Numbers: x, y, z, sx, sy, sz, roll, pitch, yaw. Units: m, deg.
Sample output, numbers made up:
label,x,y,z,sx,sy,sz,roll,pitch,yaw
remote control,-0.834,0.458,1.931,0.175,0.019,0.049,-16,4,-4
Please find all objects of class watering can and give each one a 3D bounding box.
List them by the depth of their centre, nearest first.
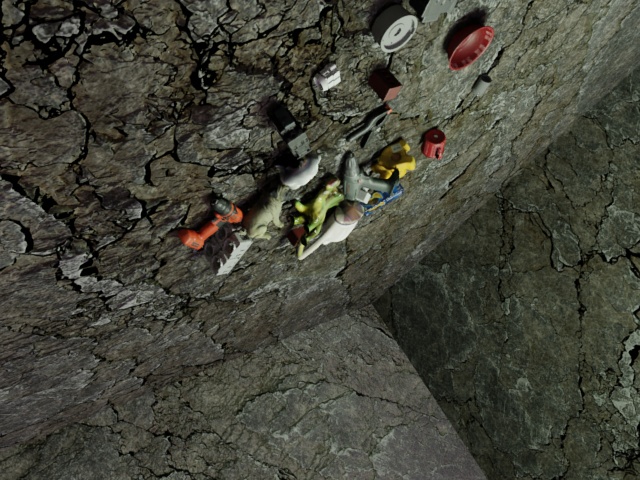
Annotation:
label,x,y,z,sx,sy,sz,roll,pitch,yaw
watering can,0.058,-0.046,2.124,0.353,0.105,0.219,-35,166,-39

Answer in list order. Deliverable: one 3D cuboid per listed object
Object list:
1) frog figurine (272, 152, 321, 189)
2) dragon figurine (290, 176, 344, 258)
label,x,y,z,sx,sy,sz,roll,pitch,yaw
frog figurine,-0.052,-0.210,1.573,0.138,0.124,0.157,-52,149,-5
dragon figurine,0.006,-0.098,1.949,0.245,0.123,0.401,-34,158,-25
